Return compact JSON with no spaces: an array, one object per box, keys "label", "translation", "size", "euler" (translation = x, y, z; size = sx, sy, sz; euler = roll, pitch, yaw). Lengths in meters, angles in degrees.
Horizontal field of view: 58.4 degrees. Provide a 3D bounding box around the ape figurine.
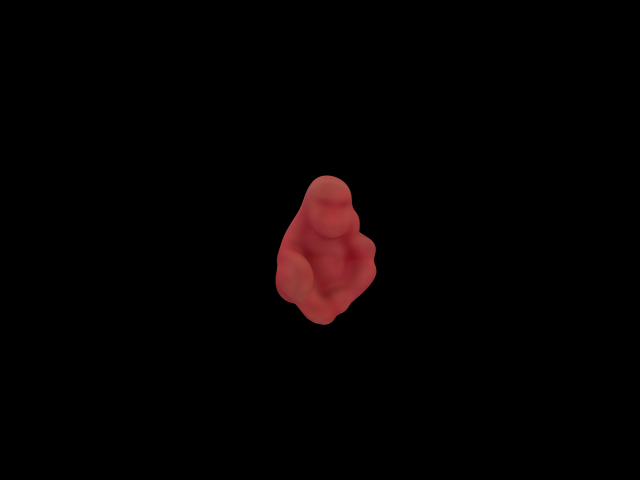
[{"label":"ape figurine","translation":[0.004,0.001,0.400],"size":[0.078,0.092,0.076],"euler":[-6,17,-18]}]
